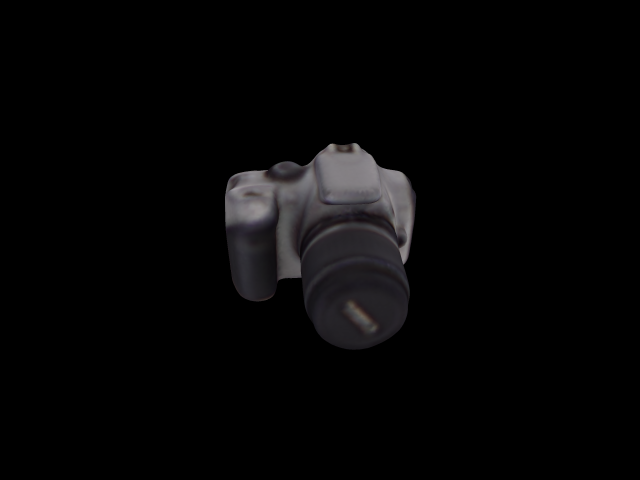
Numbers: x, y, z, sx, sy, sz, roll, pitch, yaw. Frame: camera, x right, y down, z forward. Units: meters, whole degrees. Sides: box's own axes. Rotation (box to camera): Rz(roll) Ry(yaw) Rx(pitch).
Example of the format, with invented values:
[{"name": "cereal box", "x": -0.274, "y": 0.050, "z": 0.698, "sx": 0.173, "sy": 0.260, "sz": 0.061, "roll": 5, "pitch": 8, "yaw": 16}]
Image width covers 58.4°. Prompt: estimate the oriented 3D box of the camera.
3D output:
[{"name": "camera", "x": 0.004, "y": 0.001, "z": 0.400, "sx": 0.143, "sy": 0.101, "sz": 0.136, "roll": -3, "pitch": 37, "yaw": -4}]
